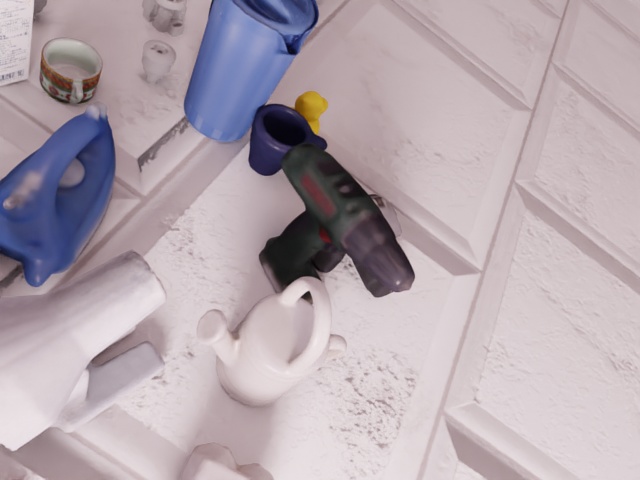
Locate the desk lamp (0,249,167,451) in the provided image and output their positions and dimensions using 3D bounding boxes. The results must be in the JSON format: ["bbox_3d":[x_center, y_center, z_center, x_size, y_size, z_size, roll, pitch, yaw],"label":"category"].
[{"bbox_3d":[-0.230,0.098,0.521,0.204,0.213,0.118,-33,80,-41],"label":"desk lamp"}]

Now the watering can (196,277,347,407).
[{"bbox_3d":[-0.047,0.111,0.635,0.173,0.193,0.101,-13,67,-36],"label":"watering can"}]

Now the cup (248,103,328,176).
[{"bbox_3d":[-0.057,-0.138,0.859,0.118,0.094,0.091,13,54,-23],"label":"cup"}]

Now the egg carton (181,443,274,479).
[{"bbox_3d":[-0.107,0.286,0.567,0.107,0.069,0.150,31,49,-10],"label":"egg carton"}]

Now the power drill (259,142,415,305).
[{"bbox_3d":[0.007,0.003,0.729,0.076,0.208,0.229,-18,71,-37],"label":"power drill"}]

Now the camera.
[{"bbox_3d":[0.068,0.011,0.832,0.144,0.100,0.136,-12,67,-36],"label":"camera"}]

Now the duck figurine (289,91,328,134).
[{"bbox_3d":[-0.030,-0.202,0.923,0.105,0.086,0.077,-26,75,-39],"label":"duck figurine"}]

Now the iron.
[{"bbox_3d":[-0.292,-0.083,0.651,0.119,0.141,0.258,27,50,-13],"label":"iron"}]
